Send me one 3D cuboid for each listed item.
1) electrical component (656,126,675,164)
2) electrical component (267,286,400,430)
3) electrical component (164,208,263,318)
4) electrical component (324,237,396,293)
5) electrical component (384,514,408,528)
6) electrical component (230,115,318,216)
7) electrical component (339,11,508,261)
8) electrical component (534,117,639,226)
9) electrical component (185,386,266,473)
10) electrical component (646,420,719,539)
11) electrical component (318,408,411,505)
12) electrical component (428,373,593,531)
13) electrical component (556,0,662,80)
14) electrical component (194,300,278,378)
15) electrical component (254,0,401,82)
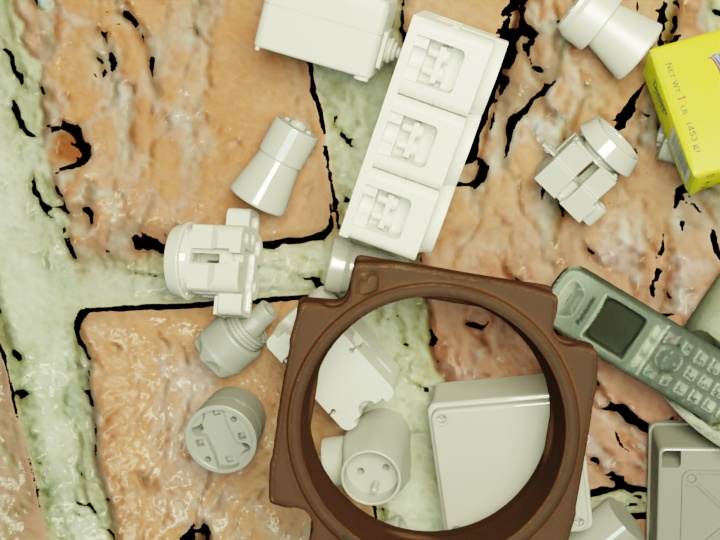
[{"bbox_3d":[0.234,-0.084,0.727,0.065,0.044,0.044,16,107,8],"label":"electrical component"},{"bbox_3d":[-0.018,0.063,0.794,0.050,0.055,0.089,-40,97,16],"label":"electrical component"},{"bbox_3d":[-0.107,-0.006,0.784,0.057,0.058,0.078,3,81,12],"label":"electrical component"},{"bbox_3d":[0.000,0.000,0.783,0.046,0.040,0.040,12,107,-1],"label":"electrical component"},{"bbox_3d":[0.010,0.218,0.839,0.055,0.045,0.045,-15,103,12],"label":"electrical component"},{"bbox_3d":[-0.059,-0.077,0.769,0.044,0.044,0.065,30,102,-1],"label":"electrical component"},{"bbox_3d":[0.044,-0.091,0.725,0.062,0.089,0.150,20,107,2],"label":"electrical component"},{"bbox_3d":[0.157,-0.071,0.739,0.066,0.048,0.055,44,114,-5],"label":"electrical component"},{"bbox_3d":[-0.101,0.121,0.826,0.055,0.047,0.055,2,106,7],"label":"electrical component"},{"bbox_3d":[0.267,0.168,0.784,0.109,0.056,0.108,-1,105,8],"label":"electrical component"},{"bbox_3d":[-0.005,0.141,0.803,0.079,0.077,0.044,-11,104,11],"label":"electrical component"},{"bbox_3d":[0.111,0.137,0.797,0.109,0.056,0.108,-6,104,9],"label":"electrical component"},{"bbox_3d":[0.165,-0.160,0.713,0.055,0.045,0.045,37,107,-3],"label":"electrical component"},{"bbox_3d":[-0.090,0.048,0.806,0.062,0.043,0.043,-40,97,14],"label":"electrical component"},{"bbox_3d":[-0.014,-0.168,0.726,0.096,0.061,0.061,17,107,3],"label":"electrical component"}]
